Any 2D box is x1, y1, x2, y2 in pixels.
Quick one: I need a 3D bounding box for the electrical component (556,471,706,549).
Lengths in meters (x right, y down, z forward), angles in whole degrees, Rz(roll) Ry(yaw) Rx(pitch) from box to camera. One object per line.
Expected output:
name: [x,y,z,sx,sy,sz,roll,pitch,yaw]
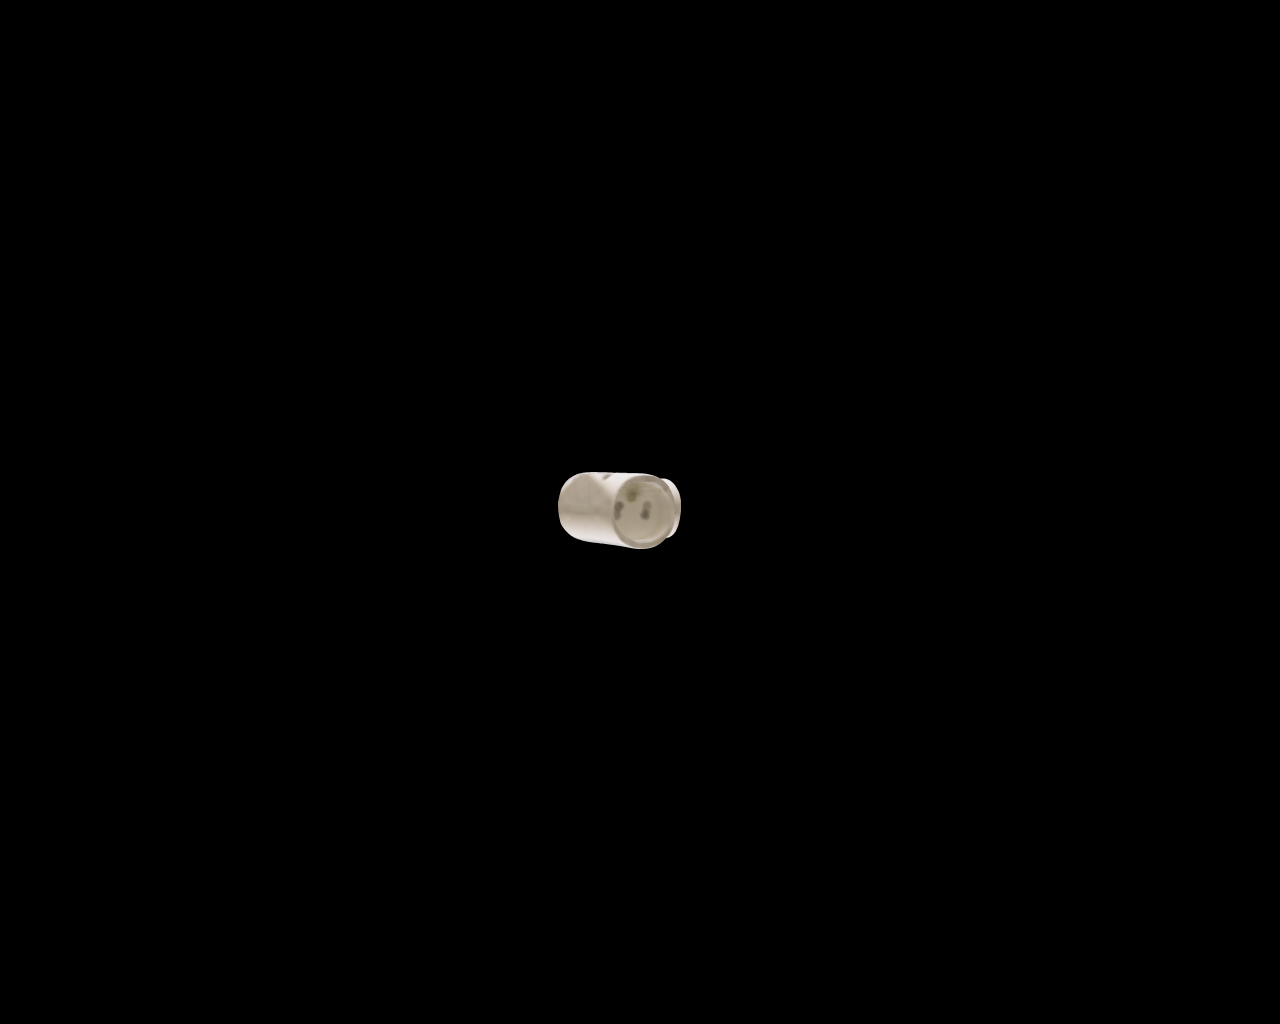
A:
electrical component: [0.001,-0.003,0.650,0.079,0.044,0.077,-1,3,-28]
